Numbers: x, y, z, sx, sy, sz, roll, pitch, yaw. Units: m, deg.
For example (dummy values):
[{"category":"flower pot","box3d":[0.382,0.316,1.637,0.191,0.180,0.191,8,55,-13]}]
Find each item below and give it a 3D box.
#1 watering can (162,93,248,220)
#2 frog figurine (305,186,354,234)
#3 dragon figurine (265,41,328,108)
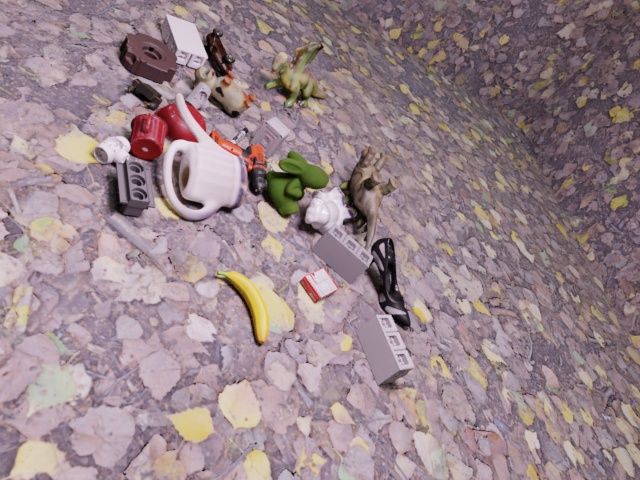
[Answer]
[{"category":"watering can","box3d":[-0.295,-0.209,1.340,0.223,0.103,0.354,13,64,-35]},{"category":"frog figurine","box3d":[0.005,-0.076,1.516,0.162,0.123,0.135,-31,119,-38]},{"category":"dragon figurine","box3d":[-0.054,-0.625,1.921,0.123,0.238,0.414,49,38,17]}]
